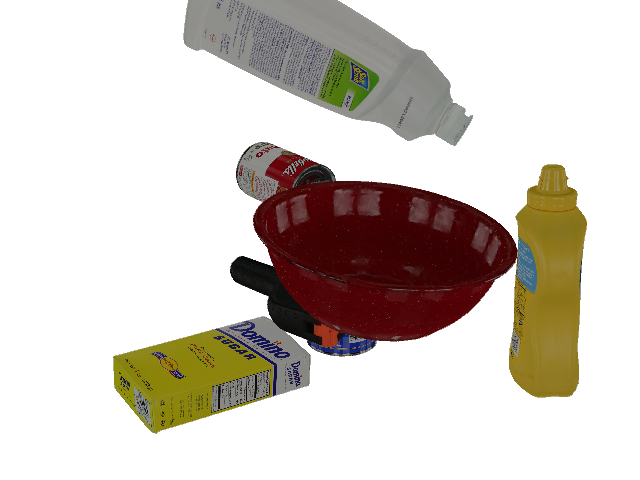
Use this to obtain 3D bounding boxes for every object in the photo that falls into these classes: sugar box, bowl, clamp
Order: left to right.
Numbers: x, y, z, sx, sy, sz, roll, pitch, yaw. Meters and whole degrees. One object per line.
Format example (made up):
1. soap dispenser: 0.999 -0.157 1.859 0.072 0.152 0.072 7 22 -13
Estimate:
1. sugar box: -0.107 0.130 1.067 0.175 0.048 0.093 -16 32 -29
2. clamp: -0.019 0.042 0.899 0.120 0.039 0.171 -10 18 2
3. bowl: 0.037 0.017 0.660 0.162 0.055 0.162 5 23 -3

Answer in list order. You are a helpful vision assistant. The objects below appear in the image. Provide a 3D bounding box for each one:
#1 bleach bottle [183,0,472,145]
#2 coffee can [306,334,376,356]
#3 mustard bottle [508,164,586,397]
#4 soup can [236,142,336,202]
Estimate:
1. bleach bottle: 0.009 -0.149 0.889 0.251 0.068 0.103 31 -35 8
2. coffee can: 0.031 0.079 1.516 0.103 0.140 0.103 0 22 0
3. mustard bottle: 0.194 0.030 0.910 0.058 0.192 0.096 -1 18 2
4. soup can: -0.040 -0.067 1.216 0.068 0.068 0.102 0 19 -44
